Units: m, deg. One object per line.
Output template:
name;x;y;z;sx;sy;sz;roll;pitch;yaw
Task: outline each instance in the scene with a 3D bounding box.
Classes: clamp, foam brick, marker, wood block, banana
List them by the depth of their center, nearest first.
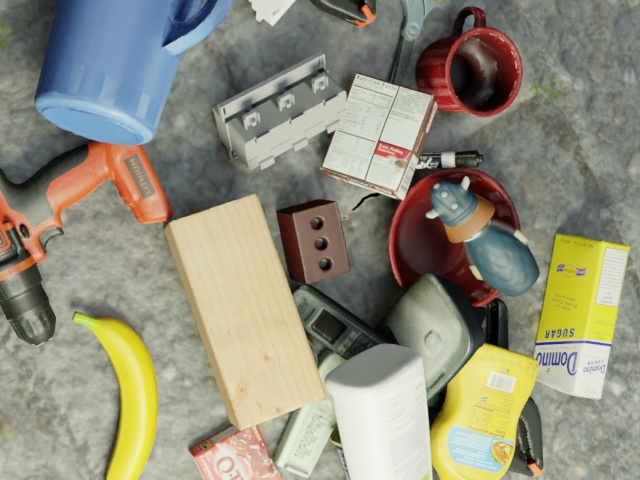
wood block;-0.075;0.069;1.040;0.090;0.091;0.206;-19;90;-13
banana;-0.195;0.159;1.061;0.069;0.037;0.198;-9;98;-3
clamp;0.009;-0.301;1.090;0.120;0.039;0.171;-45;107;-7
foam brick;-0.007;0.001;1.108;0.053;0.051;0.078;-16;102;-20
marker;0.112;-0.084;1.124;0.121;0.020;0.020;0;98;21
clamp;0.199;0.181;1.220;0.164;0.036;0.210;-45;106;-11

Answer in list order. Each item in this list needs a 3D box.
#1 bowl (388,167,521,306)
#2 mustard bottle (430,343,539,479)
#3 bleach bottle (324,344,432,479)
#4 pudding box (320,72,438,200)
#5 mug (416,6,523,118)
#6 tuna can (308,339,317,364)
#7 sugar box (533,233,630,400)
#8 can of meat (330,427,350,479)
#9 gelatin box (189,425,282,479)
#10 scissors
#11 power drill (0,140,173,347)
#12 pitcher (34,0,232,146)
bowl;0.136;-0.001;1.164;0.161;0.055;0.162;-3;97;-22
mustard bottle;0.169;0.209;1.160;0.096;0.058;0.191;17;86;-20
bleach bottle;0.069;0.236;1.067;0.102;0.068;0.251;-25;115;-42
pudding box;0.061;-0.109;1.108;0.090;0.039;0.113;20;86;17
mug;0.155;-0.189;1.137;0.093;0.082;0.117;-2;97;-22
tuna can;-0.046;0.130;1.116;0.086;0.034;0.086;-3;97;-22
sugar box;0.294;0.085;1.218;0.048;0.093;0.176;12;91;-22
can of meat;0.068;0.227;1.147;0.101;0.058;0.084;-33;116;-36
gelatin box;-0.085;0.241;1.115;0.073;0.030;0.089;-27;105;-17
scissors;0.086;-0.241;1.139;0.096;0.016;0.201;33;83;-20
power drill;-0.238;-0.015;1.009;0.187;0.057;0.184;-27;105;-17
pitcher;-0.160;-0.212;0.948;0.144;0.149;0.243;18;79;-19
